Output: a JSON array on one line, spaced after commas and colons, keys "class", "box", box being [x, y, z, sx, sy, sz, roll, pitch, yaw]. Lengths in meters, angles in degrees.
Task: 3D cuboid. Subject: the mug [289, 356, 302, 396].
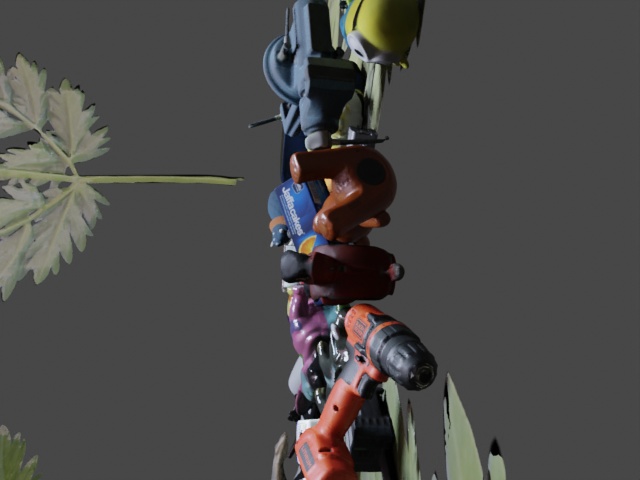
[{"class": "mug", "box": [-0.010, 0.253, 1.092, 0.110, 0.081, 0.107, -89, 17, -57]}]

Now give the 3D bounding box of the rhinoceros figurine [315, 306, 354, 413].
[{"class": "rhinoceros figurine", "box": [0.036, 0.177, 0.733, 0.112, 0.073, 0.190, -103, 18, -71]}]

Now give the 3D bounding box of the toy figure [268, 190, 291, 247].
[{"class": "toy figure", "box": [-0.087, -0.047, 1.212, 0.064, 0.058, 0.154, 92, 172, -53]}]

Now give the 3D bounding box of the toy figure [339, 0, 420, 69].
[{"class": "toy figure", "box": [0.067, -0.269, 0.656, 0.180, 0.082, 0.089, -94, 7, -59]}]

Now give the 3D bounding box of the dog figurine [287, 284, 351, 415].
[{"class": "dog figurine", "box": [-0.001, 0.181, 0.918, 0.191, 0.108, 0.219, 144, 127, -80]}]

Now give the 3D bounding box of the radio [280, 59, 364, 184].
[{"class": "radio", "box": [-0.001, -0.209, 0.966, 0.073, 0.131, 0.229, -96, 11, -55]}]

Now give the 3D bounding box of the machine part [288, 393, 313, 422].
[{"class": "machine part", "box": [-0.015, 0.273, 0.996, 0.139, 0.039, 0.084, -57, -22, -14]}]

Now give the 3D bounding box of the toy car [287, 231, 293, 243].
[{"class": "toy car", "box": [-0.001, -0.059, 1.039, 0.162, 0.109, 0.102, -88, 11, -50]}]

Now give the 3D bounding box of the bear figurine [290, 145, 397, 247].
[{"class": "bear figurine", "box": [0.024, -0.044, 0.718, 0.120, 0.132, 0.196, 64, 159, 12]}]

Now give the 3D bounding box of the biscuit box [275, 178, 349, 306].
[{"class": "biscuit box", "box": [-0.002, -0.002, 0.823, 0.059, 0.063, 0.202, 4, -118, -56]}]

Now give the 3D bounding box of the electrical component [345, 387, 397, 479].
[{"class": "electrical component", "box": [0.058, 0.242, 0.636, 0.119, 0.048, 0.074, -93, 9, -51]}]

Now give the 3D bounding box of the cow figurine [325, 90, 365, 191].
[{"class": "cow figurine", "box": [0.033, -0.164, 0.890, 0.098, 0.068, 0.167, -18, -62, -50]}]

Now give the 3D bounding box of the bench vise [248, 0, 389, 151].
[{"class": "bench vise", "box": [-0.018, -0.208, 0.773, 0.240, 0.129, 0.223, 142, 114, -67]}]

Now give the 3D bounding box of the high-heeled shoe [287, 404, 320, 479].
[{"class": "high-heeled shoe", "box": [0.007, 0.396, 1.015, 0.145, 0.086, 0.249, -58, 25, -5]}]

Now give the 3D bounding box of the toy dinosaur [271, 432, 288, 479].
[{"class": "toy dinosaur", "box": [-0.025, 0.547, 0.849, 0.198, 0.105, 0.471, 120, 141, -75]}]

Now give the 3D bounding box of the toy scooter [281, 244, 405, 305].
[{"class": "toy scooter", "box": [0.037, 0.042, 0.656, 0.183, 0.135, 0.075, 37, -126, -76]}]

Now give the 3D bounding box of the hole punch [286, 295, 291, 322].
[{"class": "hole punch", "box": [-0.024, 0.126, 1.203, 0.142, 0.092, 0.115, -98, 16, -73]}]
